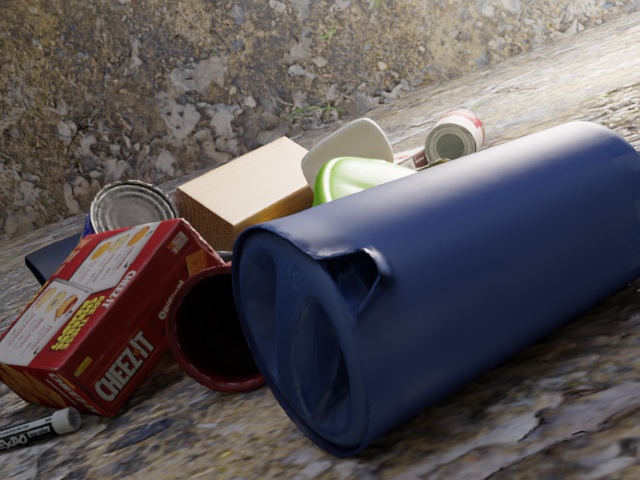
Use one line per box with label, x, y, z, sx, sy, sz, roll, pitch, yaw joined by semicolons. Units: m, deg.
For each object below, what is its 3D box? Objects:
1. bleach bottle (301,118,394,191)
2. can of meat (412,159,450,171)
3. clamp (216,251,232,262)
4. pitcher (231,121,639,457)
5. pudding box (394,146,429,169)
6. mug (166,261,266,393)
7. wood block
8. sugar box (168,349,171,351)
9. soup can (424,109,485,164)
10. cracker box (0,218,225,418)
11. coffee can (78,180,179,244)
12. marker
bleach bottle;0.046;-0.076;1.264;0.102;0.068;0.250;-31;-8;6
can of meat;0.088;-0.040;1.119;0.101;0.057;0.084;-26;7;-29
clamp;-0.105;0.032;1.127;0.210;0.036;0.164;-4;-8;30
pitcher;0.077;0.020;0.627;0.242;0.145;0.149;-22;25;-27
pudding box;0.098;-0.090;1.433;0.090;0.039;0.113;-14;10;41
mug;-0.046;0.060;0.791;0.117;0.093;0.081;11;10;8
wood block;-0.082;-0.041;1.301;0.091;0.090;0.205;32;37;21
sugar box;-0.109;0.066;0.991;0.093;0.048;0.177;-28;13;-36
soup can;0.175;-0.128;1.384;0.069;0.068;0.102;-18;11;19
cracker box;-0.194;0.069;0.940;0.214;0.072;0.164;-6;42;56
coffee can;-0.228;0.011;1.235;0.102;0.103;0.140;-28;-16;-35
marker;-0.247;0.158;0.860;0.121;0.020;0.020;-18;10;20
